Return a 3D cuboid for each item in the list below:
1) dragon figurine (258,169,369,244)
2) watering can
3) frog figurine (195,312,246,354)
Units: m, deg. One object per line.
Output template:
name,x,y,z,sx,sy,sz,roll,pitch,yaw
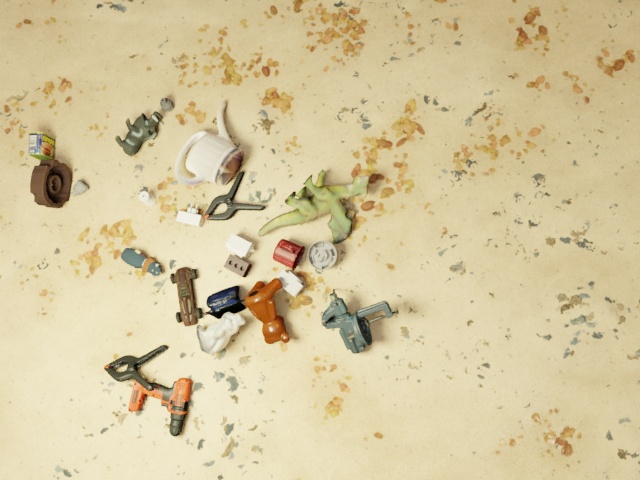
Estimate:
dragon figurine,0.005,-0.090,1.779,0.243,0.122,0.409,44,93,1
watering can,-0.366,-0.328,1.829,0.225,0.102,0.351,27,75,15
frog figurine,-0.320,0.305,1.693,0.159,0.135,0.125,-12,66,-5
